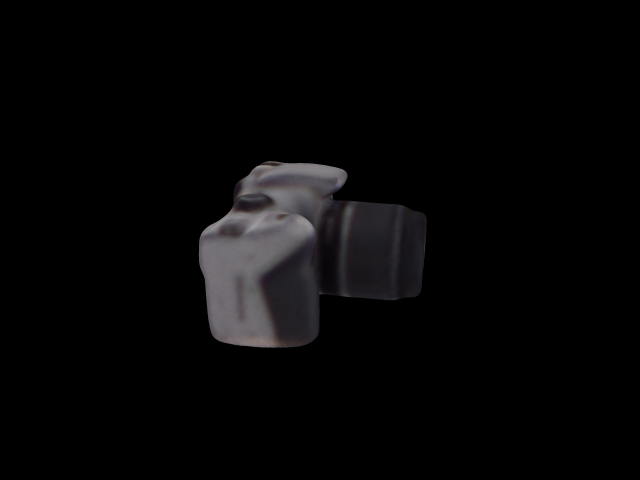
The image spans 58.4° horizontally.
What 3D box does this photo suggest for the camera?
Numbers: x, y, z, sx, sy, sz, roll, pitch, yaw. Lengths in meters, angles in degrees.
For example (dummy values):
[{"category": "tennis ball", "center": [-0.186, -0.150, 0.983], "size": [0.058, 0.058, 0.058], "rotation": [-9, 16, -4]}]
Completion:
[{"category": "camera", "center": [0.004, 0.001, 0.400], "size": [0.136, 0.101, 0.143], "rotation": [4, 19, 12]}]
